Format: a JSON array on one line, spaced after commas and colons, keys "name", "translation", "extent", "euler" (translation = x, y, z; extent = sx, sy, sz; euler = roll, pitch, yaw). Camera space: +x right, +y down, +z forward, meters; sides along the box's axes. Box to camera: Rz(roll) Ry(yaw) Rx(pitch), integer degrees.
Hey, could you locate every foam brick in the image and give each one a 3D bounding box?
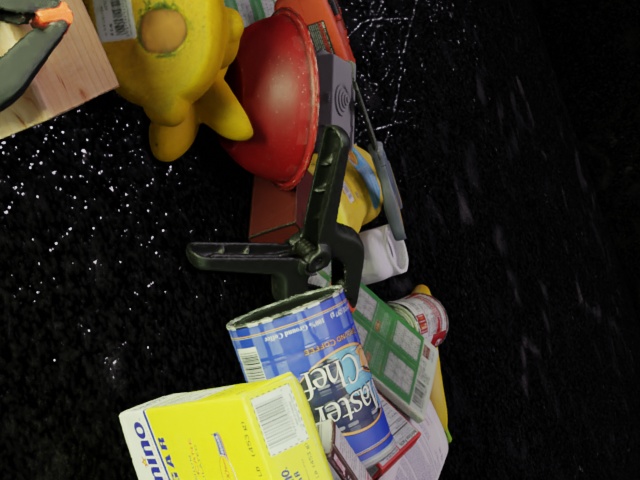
[{"name": "foam brick", "translation": [-0.031, -0.025, 0.991], "extent": [0.053, 0.051, 0.078], "euler": [48, 33, -43]}]

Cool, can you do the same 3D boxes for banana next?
[{"name": "banana", "translation": [0.122, 0.137, 1.248], "extent": [0.069, 0.037, 0.198], "euler": [64, 19, -65]}]

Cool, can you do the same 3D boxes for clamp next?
[{"name": "clamp", "translation": [-0.216, -0.102, 0.546], "extent": [0.171, 0.039, 0.120], "euler": [-30, 104, -23]}, {"name": "clamp", "translation": [-0.006, 0.001, 0.929], "extent": [0.036, 0.164, 0.209], "euler": [46, 1, 37]}]

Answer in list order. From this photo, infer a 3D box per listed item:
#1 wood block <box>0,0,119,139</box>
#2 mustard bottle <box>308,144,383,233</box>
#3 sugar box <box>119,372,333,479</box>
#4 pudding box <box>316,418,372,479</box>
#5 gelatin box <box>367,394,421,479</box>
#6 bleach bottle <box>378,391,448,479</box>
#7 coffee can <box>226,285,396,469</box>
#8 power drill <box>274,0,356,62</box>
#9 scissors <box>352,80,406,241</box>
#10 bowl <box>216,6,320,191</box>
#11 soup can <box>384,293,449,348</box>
[{"name": "wood block", "translation": [-0.213, -0.163, 0.628], "extent": [0.206, 0.091, 0.090], "euler": [67, 24, -13]}, {"name": "mustard bottle", "translation": [0.023, -0.057, 1.122], "extent": [0.096, 0.058, 0.191], "euler": [57, 25, -4]}, {"name": "sugar box", "translation": [-0.062, 0.139, 0.663], "extent": [0.048, 0.177, 0.093], "euler": [-17, 88, -38]}, {"name": "pudding box", "translation": [-0.022, 0.187, 0.790], "extent": [0.090, 0.114, 0.039], "euler": [59, 23, -31]}, {"name": "gelatin box", "translation": [0.038, 0.171, 0.972], "extent": [0.089, 0.030, 0.073], "euler": [43, 36, 13]}, {"name": "bleach bottle", "translation": [0.055, 0.240, 0.993], "extent": [0.102, 0.068, 0.250], "euler": [64, 27, -15]}, {"name": "coffee can", "translation": [-0.007, 0.119, 0.881], "extent": [0.102, 0.103, 0.140], "euler": [-25, 97, -66]}, {"name": "power drill", "translation": [-0.009, -0.244, 1.130], "extent": [0.187, 0.057, 0.184], "euler": [-82, 151, -67]}, {"name": "scissors", "translation": [0.062, -0.068, 1.068], "extent": [0.201, 0.016, 0.096], "euler": [60, 18, -63]}, {"name": "bowl", "translation": [-0.055, -0.123, 0.934], "extent": [0.055, 0.162, 0.162], "euler": [-2, 72, -23]}, {"name": "soup can", "translation": [0.093, 0.096, 1.166], "extent": [0.102, 0.069, 0.068], "euler": [-6, 80, -66]}]
